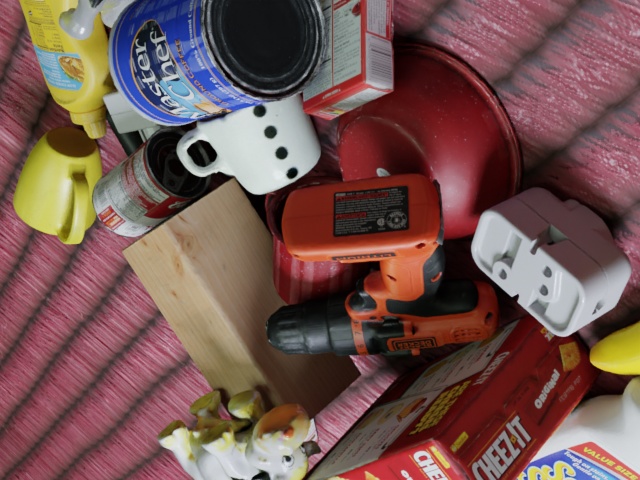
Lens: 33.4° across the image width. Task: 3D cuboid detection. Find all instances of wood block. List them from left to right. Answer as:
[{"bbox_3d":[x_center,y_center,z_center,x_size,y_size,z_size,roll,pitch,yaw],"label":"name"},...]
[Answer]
[{"bbox_3d":[-0.069,0.064,0.932,0.206,0.090,0.090,57,143,-5],"label":"wood block"}]

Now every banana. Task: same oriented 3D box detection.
[{"bbox_3d":[0.233,0.036,0.687,0.070,0.037,0.198,56,147,35],"label":"banana"}]

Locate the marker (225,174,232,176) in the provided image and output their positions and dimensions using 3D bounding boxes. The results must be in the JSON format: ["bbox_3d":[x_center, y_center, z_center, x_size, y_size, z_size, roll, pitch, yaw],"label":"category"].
[{"bbox_3d":[-0.087,-0.102,0.920,0.020,0.020,0.121,30,152,30],"label":"marker"}]

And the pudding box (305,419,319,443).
[{"bbox_3d":[-0.057,0.167,1.088,0.114,0.039,0.090,34,154,29],"label":"pudding box"}]

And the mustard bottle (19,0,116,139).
[{"bbox_3d":[-0.236,-0.186,1.012,0.096,0.058,0.191,17,129,40],"label":"mustard bottle"}]

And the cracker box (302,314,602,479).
[{"bbox_3d":[0.092,0.151,0.821,0.072,0.164,0.214,51,144,-2],"label":"cracker box"}]

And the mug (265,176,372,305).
[{"bbox_3d":[-0.006,0.001,0.880,0.117,0.093,0.081,39,146,29],"label":"mug"}]

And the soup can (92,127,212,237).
[{"bbox_3d":[-0.154,-0.050,0.967,0.102,0.068,0.068,-29,94,44],"label":"soup can"}]

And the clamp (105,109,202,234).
[{"bbox_3d":[-0.147,-0.018,1.060,0.210,0.036,0.165,43,143,12],"label":"clamp"}]

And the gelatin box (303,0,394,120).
[{"bbox_3d":[0.020,-0.139,0.758,0.073,0.030,0.089,-17,68,52],"label":"gelatin box"}]

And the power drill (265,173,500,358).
[{"bbox_3d":[0.031,0.028,0.775,0.184,0.057,0.187,-8,150,11],"label":"power drill"}]

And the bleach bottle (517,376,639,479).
[{"bbox_3d":[0.200,0.162,0.797,0.102,0.068,0.251,46,140,10],"label":"bleach bottle"}]

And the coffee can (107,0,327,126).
[{"bbox_3d":[-0.077,-0.142,0.775,0.141,0.102,0.103,-3,115,53],"label":"coffee can"}]

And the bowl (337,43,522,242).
[{"bbox_3d":[0.065,-0.059,0.781,0.162,0.055,0.162,29,136,32],"label":"bowl"}]
